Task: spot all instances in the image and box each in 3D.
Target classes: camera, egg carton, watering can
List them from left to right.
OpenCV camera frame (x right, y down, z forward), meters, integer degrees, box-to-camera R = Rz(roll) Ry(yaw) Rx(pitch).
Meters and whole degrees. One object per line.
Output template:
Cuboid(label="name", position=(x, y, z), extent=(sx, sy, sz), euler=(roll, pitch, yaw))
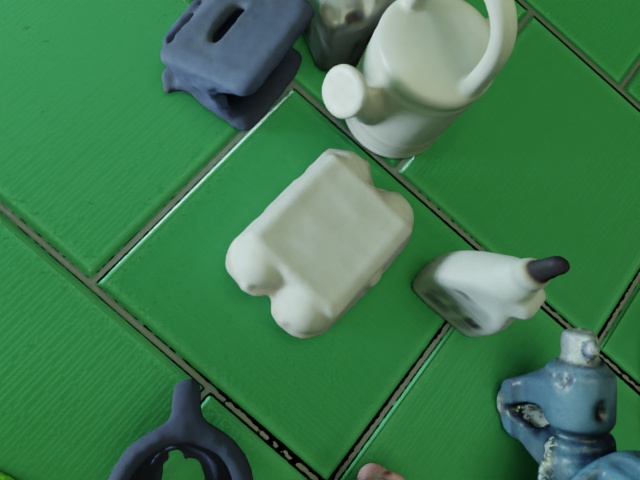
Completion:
Cuboid(label="egg carton", position=(0.004, 0.002, 0.466), extent=(0.107, 0.069, 0.150), euler=(43, 72, 0))
Cuboid(label="camera", position=(0.039, -0.249, 0.514), extent=(0.137, 0.100, 0.143), euler=(-21, 83, -16))
Cuboid(label="watering can", position=(0.083, -0.139, 0.450), extent=(0.101, 0.194, 0.173), euler=(39, 73, -1))

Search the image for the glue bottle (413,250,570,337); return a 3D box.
Cuboid(label="glue bottle", position=(0.133, 0.035, 0.433), extent=(0.078, 0.173, 0.037), euler=(42, 73, 0))

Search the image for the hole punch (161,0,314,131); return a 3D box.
Cuboid(label="hole punch", position=(-0.071, -0.162, 0.475), extent=(0.101, 0.091, 0.109), euler=(34, 73, -3))

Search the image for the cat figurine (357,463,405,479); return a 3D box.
Cuboid(label="cat figurine", position=(0.062, 0.210, 0.407), extent=(0.128, 0.117, 0.067), euler=(29, 73, -5))

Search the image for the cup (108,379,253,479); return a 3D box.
Cuboid(label="cup", position=(-0.095, 0.156, 0.396), extent=(0.092, 0.095, 0.118), euler=(2, 77, -12))

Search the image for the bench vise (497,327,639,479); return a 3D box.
Cuboid(label="bench vise", position=(0.203, 0.171, 0.394), extent=(0.122, 0.219, 0.207), euler=(-22, 83, -16))
